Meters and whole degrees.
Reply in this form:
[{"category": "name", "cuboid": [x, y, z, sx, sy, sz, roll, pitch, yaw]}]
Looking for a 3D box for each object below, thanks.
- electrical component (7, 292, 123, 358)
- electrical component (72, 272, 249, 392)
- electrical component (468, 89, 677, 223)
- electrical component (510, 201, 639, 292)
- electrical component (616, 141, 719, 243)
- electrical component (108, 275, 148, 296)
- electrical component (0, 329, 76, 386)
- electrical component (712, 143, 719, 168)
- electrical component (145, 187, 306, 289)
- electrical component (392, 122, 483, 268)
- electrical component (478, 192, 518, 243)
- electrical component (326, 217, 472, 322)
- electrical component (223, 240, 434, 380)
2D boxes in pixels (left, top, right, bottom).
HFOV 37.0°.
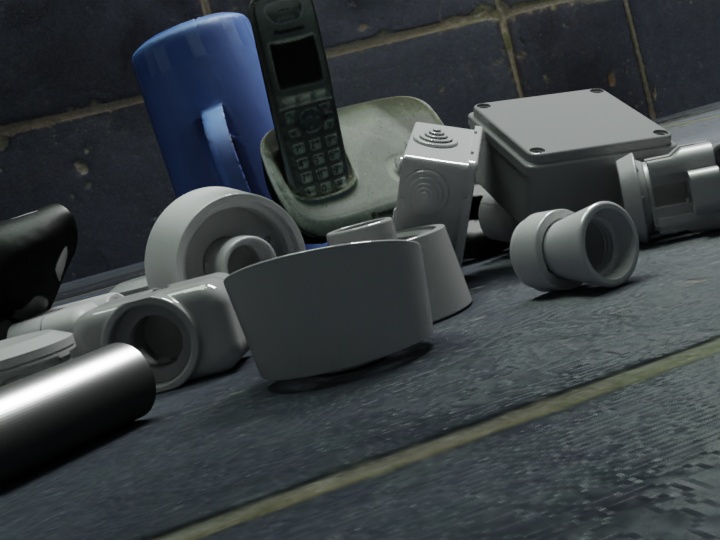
[{"category": "electrical component", "cuboid": [-0.184, 0.049, 0.714, 0.059, 0.053, 0.095, -14, 5, 7]}, {"category": "electrical component", "cuboid": [-0.116, 0.039, 0.634, 0.095, 0.053, 0.059, -14, 6, 6]}, {"category": "electrical component", "cuboid": [0.144, -0.079, 0.748, 0.109, 0.056, 0.108, -9, 29, -14]}, {"category": "electrical component", "cuboid": [0.114, -0.011, 0.575, 0.045, 0.045, 0.055, -19, 6, -33]}, {"category": "electrical component", "cuboid": [0.194, -0.049, 0.674, 0.057, 0.058, 0.078, -11, 6, 14]}, {"category": "electrical component", "cuboid": [-0.163, 0.028, 0.885, 0.080, 0.051, 0.080, -15, 6, 1]}, {"category": "electrical component", "cuboid": [-0.191, 0.065, 0.586, 0.080, 0.051, 0.080, -15, 5, 1]}, {"category": "electrical component", "cuboid": [0.239, -0.064, 0.771, 0.045, 0.045, 0.055, -19, 7, -38]}, {"category": "electrical component", "cuboid": [-0.088, -0.004, 0.749, 0.108, 0.108, 0.060, -18, 12, -28]}, {"category": "electrical component", "cuboid": [0.050, -0.046, 0.719, 0.048, 0.099, 0.099, 9, 24, 5]}, {"category": "electrical component", "cuboid": [0.130, -0.038, 0.785, 0.043, 0.043, 0.081, -19, 20, -35]}, {"category": "electrical component", "cuboid": [0.007, 0.002, 0.639, 0.108, 0.060, 0.108, -15, 6, 1]}, {"category": "electrical component", "cuboid": [-0.013, 0.016, 0.534, 0.099, 0.064, 0.099, -15, 6, 1]}]
